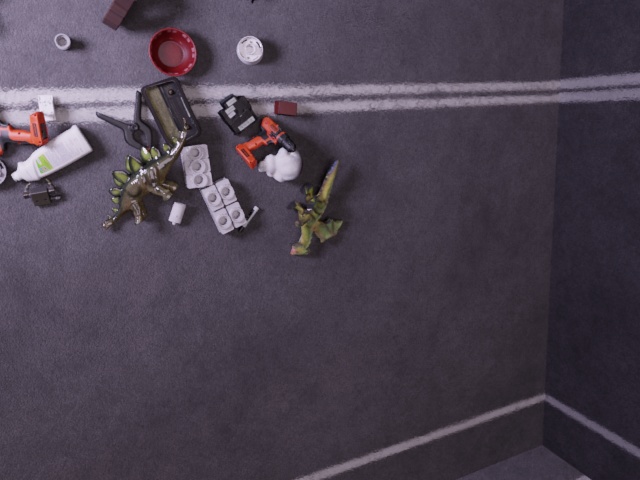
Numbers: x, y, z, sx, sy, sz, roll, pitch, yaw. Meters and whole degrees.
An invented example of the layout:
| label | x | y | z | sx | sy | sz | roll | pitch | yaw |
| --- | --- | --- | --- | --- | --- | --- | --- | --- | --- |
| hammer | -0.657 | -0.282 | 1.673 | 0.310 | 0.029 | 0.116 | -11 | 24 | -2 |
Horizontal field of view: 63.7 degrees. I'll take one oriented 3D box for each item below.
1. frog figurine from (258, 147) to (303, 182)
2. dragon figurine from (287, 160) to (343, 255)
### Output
| label | x | y | z | sx | sy | sz | roll | pitch | yaw |
| --- | --- | --- | --- | --- | --- | --- | --- | --- | --- |
| frog figurine | -0.151 | -0.293 | 1.983 | 0.160 | 0.125 | 0.135 | 0 | 120 | -36 |
| dragon figurine | 0.006 | -0.107 | 2.118 | 0.412 | 0.124 | 0.239 | -50 | 133 | -7 |
